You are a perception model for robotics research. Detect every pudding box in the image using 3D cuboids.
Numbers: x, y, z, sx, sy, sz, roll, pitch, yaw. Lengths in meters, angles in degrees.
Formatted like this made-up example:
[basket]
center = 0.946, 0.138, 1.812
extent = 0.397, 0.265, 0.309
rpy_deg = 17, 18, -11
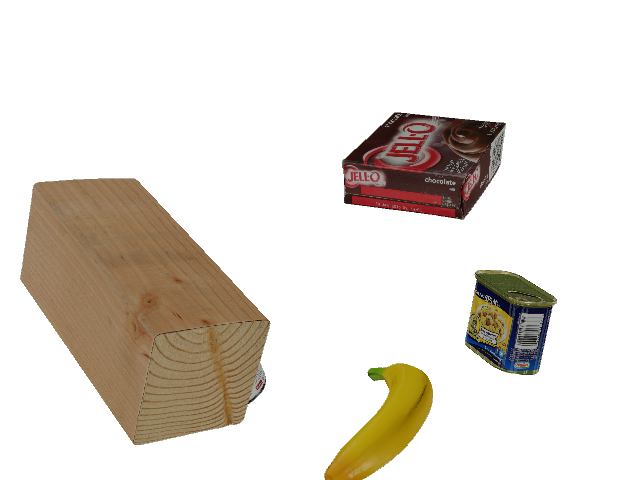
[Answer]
[pudding box]
center = 0.077, -0.057, 0.775
extent = 0.090, 0.039, 0.113
rpy_deg = 9, 26, 21

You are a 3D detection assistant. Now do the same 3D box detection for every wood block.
[wood block]
center = -0.134, 0.042, 0.775
extent = 0.090, 0.091, 0.206
rpy_deg = -5, 33, -37

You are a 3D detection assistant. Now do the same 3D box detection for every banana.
[banana]
center = 0.057, 0.147, 0.889
extent = 0.070, 0.037, 0.197
rpy_deg = -28, 8, 21

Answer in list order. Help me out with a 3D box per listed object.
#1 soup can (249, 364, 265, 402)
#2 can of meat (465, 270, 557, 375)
[soup can]
center = -0.104, 0.114, 1.084
extent = 0.068, 0.102, 0.068
rpy_deg = -17, 29, 9
[can of meat]
center = 0.202, 0.088, 1.146
extent = 0.057, 0.084, 0.102
rpy_deg = 2, 17, -23
